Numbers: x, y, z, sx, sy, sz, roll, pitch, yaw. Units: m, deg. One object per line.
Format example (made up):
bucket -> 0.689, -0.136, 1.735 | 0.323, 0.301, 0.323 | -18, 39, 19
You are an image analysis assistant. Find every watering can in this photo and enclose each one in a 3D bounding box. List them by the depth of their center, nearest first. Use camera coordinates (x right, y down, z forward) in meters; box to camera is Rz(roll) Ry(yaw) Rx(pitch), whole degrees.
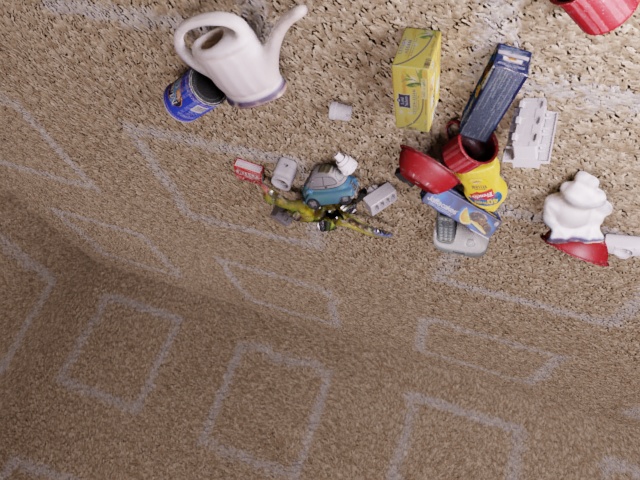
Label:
watering can -> -0.138, -0.365, 1.031 | 0.348, 0.106, 0.220 | 7, 154, 32

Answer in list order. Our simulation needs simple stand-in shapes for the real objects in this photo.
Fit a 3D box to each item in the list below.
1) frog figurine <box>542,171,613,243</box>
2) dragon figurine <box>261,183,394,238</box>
frog figurine -> 0.557, -0.080, 1.120 | 0.138, 0.124, 0.157 | 11, 120, 40
dragon figurine -> 0.005, -0.080, 1.592 | 0.408, 0.123, 0.243 | 23, 175, -19
